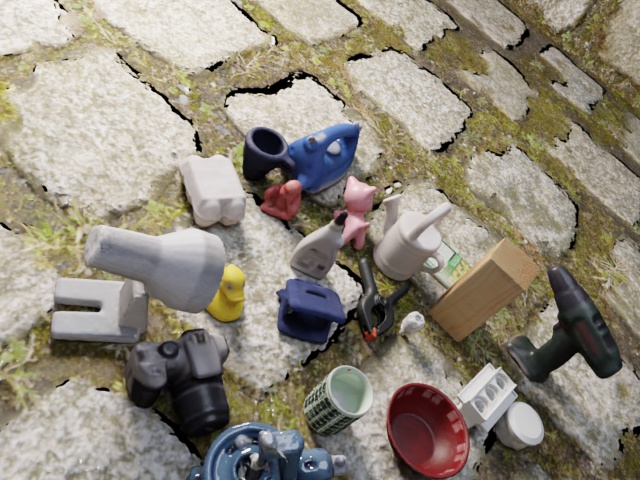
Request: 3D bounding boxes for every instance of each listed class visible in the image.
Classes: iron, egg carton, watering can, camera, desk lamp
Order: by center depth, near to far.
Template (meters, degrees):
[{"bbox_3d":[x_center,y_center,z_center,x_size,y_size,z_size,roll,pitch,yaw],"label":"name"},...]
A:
[{"bbox_3d":[-0.259,0.060,0.810,0.204,0.213,0.118,6,52,-26],"label":"desk lamp"},{"bbox_3d":[-0.188,0.206,0.815,0.144,0.100,0.136,-4,57,-33],"label":"camera"},{"bbox_3d":[-0.200,-0.094,1.071,0.107,0.069,0.150,-7,59,-35],"label":"egg carton"},{"bbox_3d":[0.188,-0.014,1.151,0.173,0.194,0.101,35,45,-1],"label":"watering can"},{"bbox_3d":[0.024,-0.205,1.244,0.118,0.141,0.259,47,46,11],"label":"iron"}]

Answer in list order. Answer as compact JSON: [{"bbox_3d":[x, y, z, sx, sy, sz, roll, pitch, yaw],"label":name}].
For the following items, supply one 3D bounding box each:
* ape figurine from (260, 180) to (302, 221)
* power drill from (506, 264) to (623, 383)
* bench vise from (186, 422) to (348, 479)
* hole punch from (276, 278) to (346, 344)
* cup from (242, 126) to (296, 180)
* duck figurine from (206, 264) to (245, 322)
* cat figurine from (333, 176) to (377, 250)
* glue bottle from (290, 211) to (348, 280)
[{"bbox_3d":[-0.066,-0.085,1.128,0.076,0.092,0.077,-16,65,-39],"label":"ape figurine"},{"bbox_3d":[0.479,0.189,1.151,0.076,0.208,0.229,-20,67,-40],"label":"power drill"},{"bbox_3d":[-0.053,0.282,0.751,0.208,0.219,0.121,-10,60,-36],"label":"bench vise"},{"bbox_3d":[-0.016,0.113,1.000,0.109,0.091,0.101,18,48,-18],"label":"hole punch"},{"bbox_3d":[-0.109,-0.159,1.161,0.118,0.095,0.092,38,45,2],"label":"cup"},{"bbox_3d":[-0.154,0.073,0.953,0.078,0.086,0.104,-7,59,-34],"label":"duck figurine"},{"bbox_3d":[0.079,-0.063,1.179,0.067,0.117,0.127,10,51,-24],"label":"cat figurine"},{"bbox_3d":[0.010,0.004,1.045,0.078,0.173,0.037,28,45,-8],"label":"glue bottle"}]
